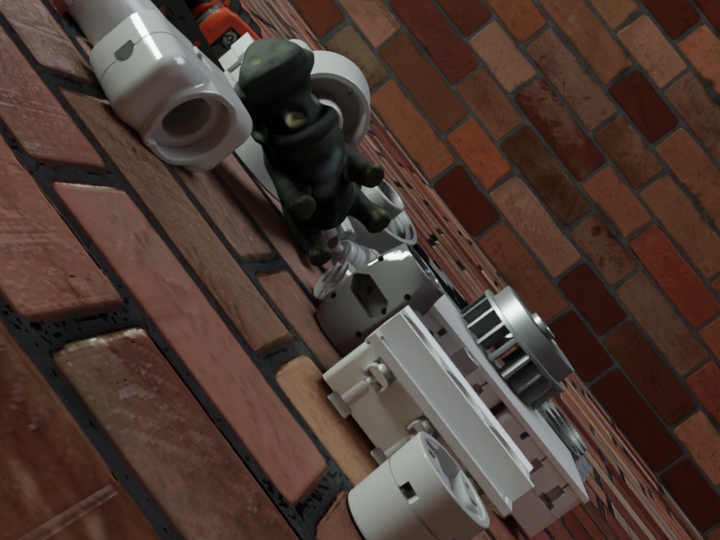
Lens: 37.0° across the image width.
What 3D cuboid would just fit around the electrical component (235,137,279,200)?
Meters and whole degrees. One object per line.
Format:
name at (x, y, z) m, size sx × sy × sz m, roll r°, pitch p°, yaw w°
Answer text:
electrical component at (-0.077, -0.109, 0.900) m, size 0.099 × 0.064 × 0.099 m, roll 38°, pitch 6°, yaw -5°

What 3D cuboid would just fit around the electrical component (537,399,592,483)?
electrical component at (0.160, 0.160, 0.967) m, size 0.089 × 0.062 × 0.150 m, roll 54°, pitch 9°, yaw 13°

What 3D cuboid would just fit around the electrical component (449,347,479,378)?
electrical component at (0.053, 0.078, 0.746) m, size 0.048 × 0.062 × 0.048 m, roll 50°, pitch 9°, yaw -10°

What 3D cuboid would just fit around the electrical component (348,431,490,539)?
electrical component at (0.027, 0.114, 0.520) m, size 0.055 × 0.047 × 0.055 m, roll 50°, pitch 9°, yaw -11°

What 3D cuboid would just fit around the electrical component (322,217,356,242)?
electrical component at (-0.028, -0.040, 0.881) m, size 0.046 × 0.040 × 0.040 m, roll 61°, pitch 12°, yaw 23°

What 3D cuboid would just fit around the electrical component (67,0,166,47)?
electrical component at (-0.149, -0.158, 0.716) m, size 0.077 × 0.043 × 0.079 m, roll 49°, pitch 9°, yaw -15°

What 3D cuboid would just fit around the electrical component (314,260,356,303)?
electrical component at (-0.005, 0.020, 0.761) m, size 0.046 × 0.040 × 0.040 m, roll 43°, pitch 12°, yaw -23°

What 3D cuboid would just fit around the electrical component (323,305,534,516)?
electrical component at (0.038, 0.089, 0.624) m, size 0.121 × 0.063 × 0.079 m, roll 52°, pitch 9°, yaw 2°

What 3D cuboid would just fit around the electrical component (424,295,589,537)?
electrical component at (0.088, 0.104, 0.828) m, size 0.186 × 0.060 × 0.105 m, roll 51°, pitch 9°, yaw -5°

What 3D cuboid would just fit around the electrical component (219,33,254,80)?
electrical component at (-0.104, -0.172, 0.959) m, size 0.048 × 0.055 × 0.066 m, roll 41°, pitch 14°, yaw -52°

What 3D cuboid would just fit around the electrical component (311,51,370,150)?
electrical component at (-0.040, -0.161, 1.096) m, size 0.108 × 0.108 × 0.060 m, roll 47°, pitch 16°, yaw -28°

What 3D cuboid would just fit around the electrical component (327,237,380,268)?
electrical component at (0.000, 0.000, 0.858) m, size 0.078 × 0.040 × 0.040 m, roll 44°, pitch 12°, yaw -40°

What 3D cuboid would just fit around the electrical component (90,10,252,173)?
electrical component at (-0.112, -0.104, 0.656) m, size 0.059 × 0.054 × 0.095 m, roll 58°, pitch 11°, yaw 33°

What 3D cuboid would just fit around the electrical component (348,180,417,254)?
electrical component at (0.004, -0.049, 0.949) m, size 0.108 × 0.060 × 0.108 m, roll 42°, pitch 20°, yaw -19°

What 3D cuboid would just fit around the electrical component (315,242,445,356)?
electrical component at (0.022, 0.035, 0.711) m, size 0.079 × 0.077 × 0.043 m, roll 56°, pitch 9°, yaw 23°
